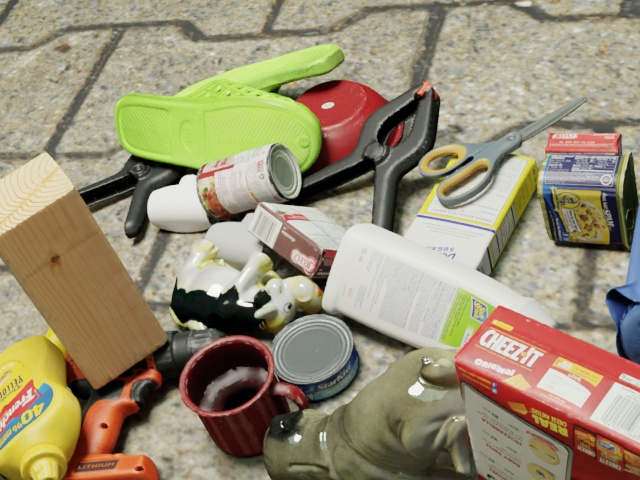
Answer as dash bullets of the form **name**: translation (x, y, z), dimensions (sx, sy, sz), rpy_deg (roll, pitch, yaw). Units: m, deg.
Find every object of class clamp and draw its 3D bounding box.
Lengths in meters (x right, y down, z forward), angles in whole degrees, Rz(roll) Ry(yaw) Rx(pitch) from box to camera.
- **clamp**: translation (0.072, -0.083, 1.193), dimensions (0.210, 0.036, 0.165), rpy_deg (-48, 51, -2)
- **clamp**: translation (-0.217, -0.068, 1.319), dimensions (0.120, 0.039, 0.171), rpy_deg (35, 64, 31)

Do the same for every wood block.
- **wood block**: translation (-0.239, 0.033, 1.028), dimensions (0.090, 0.206, 0.090), rpy_deg (-34, 39, -13)

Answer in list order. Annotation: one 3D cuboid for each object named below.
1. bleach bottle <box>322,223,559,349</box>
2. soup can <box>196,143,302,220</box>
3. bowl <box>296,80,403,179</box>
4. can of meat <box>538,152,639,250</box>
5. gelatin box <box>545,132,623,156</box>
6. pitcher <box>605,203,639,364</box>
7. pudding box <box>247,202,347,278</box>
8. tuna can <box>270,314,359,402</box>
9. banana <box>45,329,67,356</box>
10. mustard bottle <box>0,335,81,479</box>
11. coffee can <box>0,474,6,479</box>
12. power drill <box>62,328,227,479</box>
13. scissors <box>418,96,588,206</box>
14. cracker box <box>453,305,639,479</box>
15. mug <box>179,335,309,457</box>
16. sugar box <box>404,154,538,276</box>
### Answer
- **bleach bottle**: translation (0.125, 0.074, 1.020), dimensions (0.251, 0.103, 0.067), rpy_deg (27, 19, 29)
- **soup can**: translation (-0.081, -0.067, 1.215), dimensions (0.102, 0.068, 0.068), rpy_deg (-14, 42, 29)
- **bowl**: translation (0.017, -0.145, 1.294), dimensions (0.162, 0.055, 0.162), rpy_deg (-11, 44, 11)
- **can of meat**: translation (0.268, -0.040, 1.063), dimensions (0.084, 0.102, 0.057), rpy_deg (4, 49, 26)
- **gelatin box**: translation (0.274, -0.071, 1.099), dimensions (0.073, 0.089, 0.030), rpy_deg (3, 48, 23)
- **pitcher**: translation (0.355, 0.016, 0.969), dimensions (0.145, 0.149, 0.242), rpy_deg (-12, 39, 31)
- **pudding box**: translation (-0.008, 0.001, 1.131), dimensions (0.114, 0.089, 0.039), rpy_deg (38, 112, 38)
- **tuna can**: translation (-0.005, 0.117, 1.057), dimensions (0.086, 0.033, 0.086), rpy_deg (-11, 44, 10)
- **banana**: translation (-0.286, 0.088, 1.193), dimensions (0.070, 0.037, 0.197), rpy_deg (-22, 39, 23)
- **mustard bottle**: translation (-0.273, 0.173, 1.012), dimensions (0.096, 0.058, 0.192), rpy_deg (-40, 35, -1)
- **coffee can**: translation (-0.368, 0.218, 1.043), dimensions (0.102, 0.103, 0.140), rpy_deg (-30, 44, -10)
- **power drill**: translation (-0.181, 0.170, 1.056), dimensions (0.184, 0.057, 0.187), rpy_deg (-12, 41, 15)
- **scissors**: translation (0.188, -0.108, 1.152), dimensions (0.201, 0.016, 0.096), rpy_deg (-41, 45, -19)
- **cracker box**: translation (0.197, 0.165, 0.804), dimensions (0.164, 0.213, 0.072), rpy_deg (23, 56, 36)
- **mug**: translation (-0.066, 0.152, 1.011), dimensions (0.117, 0.081, 0.093), rpy_deg (0, 47, 20)
- **sugar box**: translation (0.156, -0.021, 1.127), dimensions (0.093, 0.048, 0.176), rpy_deg (14, 56, 31)
